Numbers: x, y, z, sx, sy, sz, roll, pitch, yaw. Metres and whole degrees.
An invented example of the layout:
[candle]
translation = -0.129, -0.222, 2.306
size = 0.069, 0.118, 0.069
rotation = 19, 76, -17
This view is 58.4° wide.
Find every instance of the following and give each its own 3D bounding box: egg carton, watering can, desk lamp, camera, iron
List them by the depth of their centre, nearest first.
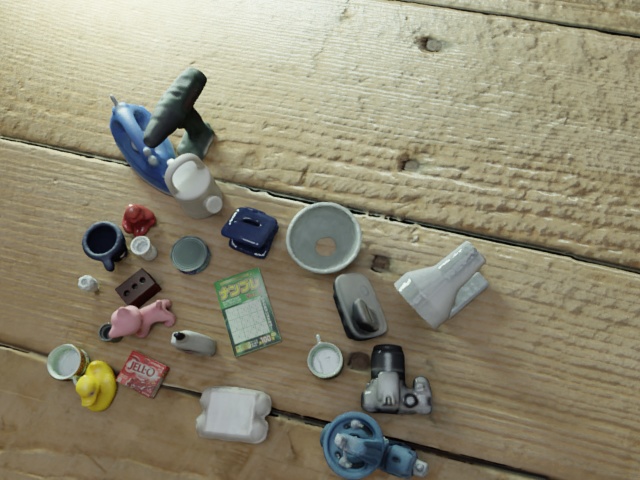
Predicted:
[desk lamp]
translation = 0.251, 0.089, 1.157
size = 0.203, 0.214, 0.117
rotation = -39, 72, -9
[camera]
translation = 0.154, 0.282, 1.157
size = 0.143, 0.101, 0.137
rotation = 0, 71, 4
[egg carton]
translation = -0.175, 0.356, 1.171
size = 0.150, 0.069, 0.107
rotation = 3, 71, 5
[watering can]
translation = -0.282, -0.126, 1.282
size = 0.172, 0.194, 0.101
rotation = 21, 74, 11
[iron]
translation = -0.416, -0.226, 1.355
size = 0.119, 0.141, 0.258
rotation = -34, 72, -8

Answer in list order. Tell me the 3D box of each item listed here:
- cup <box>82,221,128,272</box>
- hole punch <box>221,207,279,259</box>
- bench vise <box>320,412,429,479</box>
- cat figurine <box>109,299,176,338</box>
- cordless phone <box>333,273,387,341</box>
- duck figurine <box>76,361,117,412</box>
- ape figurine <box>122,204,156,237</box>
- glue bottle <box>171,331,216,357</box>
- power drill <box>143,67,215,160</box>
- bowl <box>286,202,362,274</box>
[cup]
translation = -0.472, 0.026, 1.295
size = 0.091, 0.095, 0.117
rotation = -20, 70, -3
[hole punch]
translation = -0.158, -0.025, 1.292
size = 0.108, 0.091, 0.101
rotation = 19, 73, 11
[bench vise]
translation = 0.098, 0.381, 1.063
size = 0.207, 0.220, 0.121
rotation = -1, 71, 4
[cat figurine]
translation = -0.388, 0.165, 1.228
size = 0.128, 0.118, 0.067
rotation = -26, 71, -5
[cordless phone]
translation = 0.079, 0.126, 1.172
size = 0.094, 0.185, 0.147
rotation = -23, 70, -4
[duck figurine]
translation = -0.478, 0.305, 1.203
size = 0.077, 0.086, 0.104
rotation = -5, 70, 3
[ape figurine]
translation = -0.423, -0.054, 1.321
size = 0.078, 0.092, 0.076
rotation = -10, 70, 1
[glue bottle]
translation = -0.269, 0.208, 1.175
size = 0.078, 0.173, 0.037
rotation = 2, 71, 5
[power drill]
translation = -0.317, -0.271, 1.328
size = 0.075, 0.208, 0.230
rotation = 16, 73, 10
[bowl]
translation = 0.012, 0.005, 1.278
size = 0.167, 0.075, 0.167
rotation = -1, 71, 4
